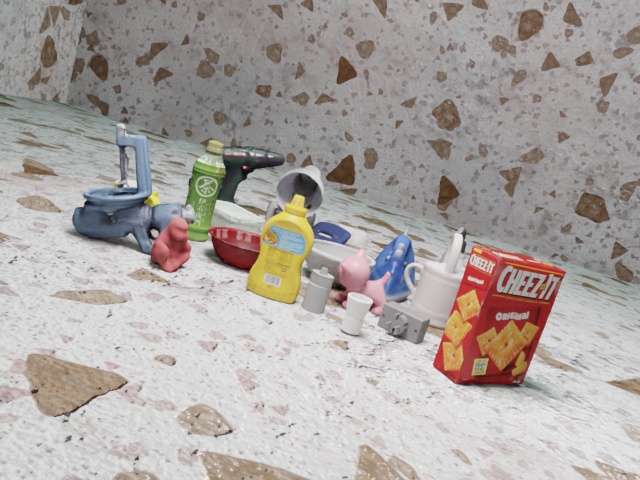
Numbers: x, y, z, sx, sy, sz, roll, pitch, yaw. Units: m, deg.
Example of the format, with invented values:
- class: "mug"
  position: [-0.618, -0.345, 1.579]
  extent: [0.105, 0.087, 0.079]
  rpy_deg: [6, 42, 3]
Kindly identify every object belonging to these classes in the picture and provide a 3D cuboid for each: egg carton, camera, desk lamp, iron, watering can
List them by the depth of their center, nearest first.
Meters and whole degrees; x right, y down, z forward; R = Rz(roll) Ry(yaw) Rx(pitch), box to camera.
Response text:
- class: "watering can"
  position: [0.268, 0.081, 1.196]
  extent: [0.173, 0.194, 0.100]
  rpy_deg: [15, 11, -13]
- class: "iron"
  position: [0.178, 0.053, 1.337]
  extent: [0.118, 0.141, 0.258]
  rpy_deg: [18, 11, 7]
- class: "desk lamp"
  position: [-0.054, -0.090, 1.506]
  extent: [0.118, 0.213, 0.203]
  rpy_deg: [17, 11, 2]
- class: "egg carton"
  position: [0.081, 0.004, 1.630]
  extent: [0.107, 0.069, 0.150]
  rpy_deg: [17, 11, 0]
- class: "camera"
  position: [-0.080, -0.078, 1.709]
  extent: [0.143, 0.101, 0.137]
  rpy_deg: [17, 11, 2]

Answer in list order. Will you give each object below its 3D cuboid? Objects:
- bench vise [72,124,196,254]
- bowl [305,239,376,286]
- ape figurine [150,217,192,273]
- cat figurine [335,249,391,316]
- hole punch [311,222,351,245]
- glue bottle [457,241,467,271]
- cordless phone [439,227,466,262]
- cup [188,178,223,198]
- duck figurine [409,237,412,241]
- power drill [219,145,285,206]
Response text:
- class: "bench vise"
  position: [-0.337, -0.095, 1.075]
  extent: [0.208, 0.220, 0.121]
  rpy_deg: [11, 12, -30]
- class: "bowl"
  position: [0.034, 0.058, 1.270]
  extent: [0.167, 0.075, 0.167]
  rpy_deg: [17, 11, -3]
- class: "ape figurine"
  position: [-0.264, 0.004, 1.032]
  extent: [0.078, 0.092, 0.075]
  rpy_deg: [7, 15, -42]
- class: "cat figurine"
  position: [0.083, 0.078, 1.128]
  extent: [0.128, 0.118, 0.067]
  rpy_deg: [12, 12, -24]
- class: "hole punch"
  position: [0.013, 0.005, 1.459]
  extent: [0.108, 0.091, 0.101]
  rpy_deg: [22, 12, 24]
- class: "glue bottle"
  position: [0.294, 0.084, 1.279]
  extent: [0.078, 0.173, 0.037]
  rpy_deg: [23, 12, 29]
- class: "cordless phone"
  position: [0.313, 0.058, 1.404]
  extent: [0.094, 0.185, 0.148]
  rpy_deg: [18, 11, 5]
- class: "cup"
  position: [-0.317, -0.116, 1.548]
  extent: [0.092, 0.095, 0.117]
  rpy_deg: [15, 11, -10]
- class: "duck figurine"
  position: [0.250, 0.028, 1.726]
  extent: [0.077, 0.086, 0.105]
  rpy_deg: [19, 11, 11]
- class: "power drill"
  position: [-0.237, -0.183, 1.703]
  extent: [0.230, 0.208, 0.075]
  rpy_deg: [14, 11, -14]
